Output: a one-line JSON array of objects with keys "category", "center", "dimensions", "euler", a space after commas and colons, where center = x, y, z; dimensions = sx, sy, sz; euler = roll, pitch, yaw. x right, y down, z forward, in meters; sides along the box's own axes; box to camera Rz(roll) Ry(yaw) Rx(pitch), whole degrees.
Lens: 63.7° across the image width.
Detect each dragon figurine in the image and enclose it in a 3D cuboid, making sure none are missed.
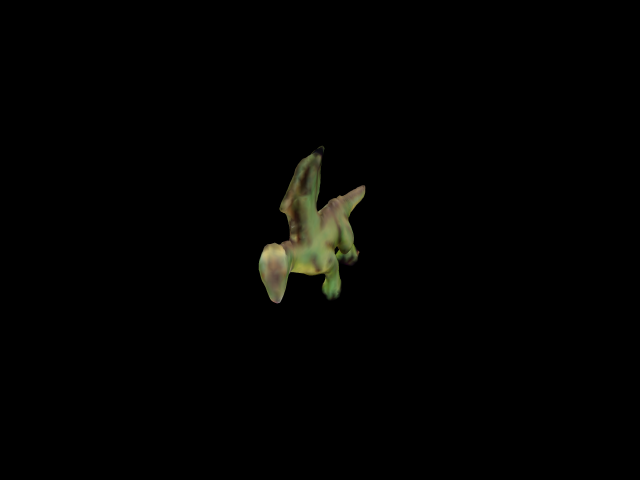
[{"category": "dragon figurine", "center": [0.003, -0.043, 0.850], "dimensions": [0.122, 0.237, 0.420], "euler": [15, 48, 14]}]
